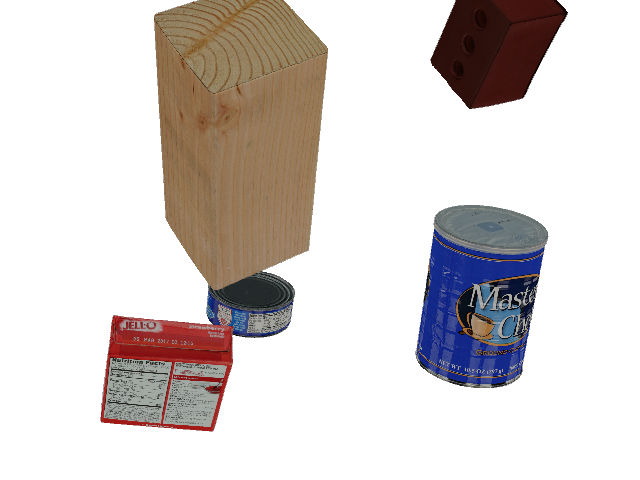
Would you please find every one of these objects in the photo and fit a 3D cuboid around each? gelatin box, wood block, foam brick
[{"bbox_3d":[-0.095,0.082,0.656,0.073,0.030,0.089,6,-39,-10],"label":"gelatin box"},{"bbox_3d":[-0.061,-0.071,0.785,0.090,0.090,0.206,-23,-35,-22],"label":"wood block"},{"bbox_3d":[0.118,-0.136,0.715,0.051,0.053,0.078,-17,-33,-29],"label":"foam brick"}]

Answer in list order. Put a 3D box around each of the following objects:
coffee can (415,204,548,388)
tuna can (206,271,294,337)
[{"bbox_3d":[0.147,0.050,0.987,0.103,0.140,0.103,5,22,-2],"label":"coffee can"},{"bbox_3d":[-0.069,0.062,1.052,0.086,0.034,0.086,6,24,-3],"label":"tuna can"}]
